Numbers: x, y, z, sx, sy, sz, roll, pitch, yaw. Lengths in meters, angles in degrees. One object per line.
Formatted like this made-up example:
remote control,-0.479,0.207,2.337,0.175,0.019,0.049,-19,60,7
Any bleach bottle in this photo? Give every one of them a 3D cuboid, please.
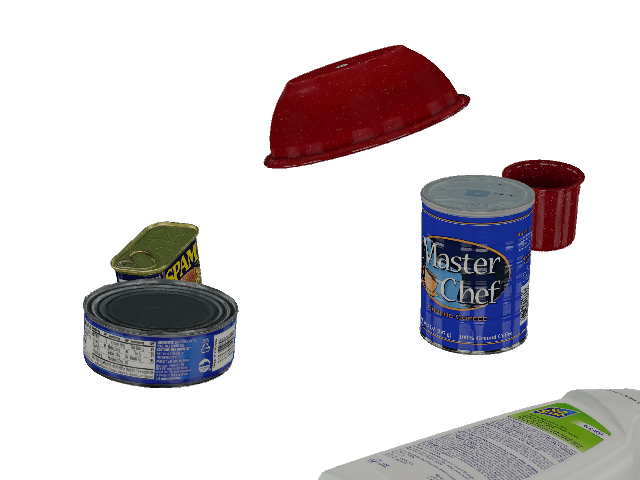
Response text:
bleach bottle,0.124,0.133,0.590,0.250,0.068,0.103,-12,23,-33

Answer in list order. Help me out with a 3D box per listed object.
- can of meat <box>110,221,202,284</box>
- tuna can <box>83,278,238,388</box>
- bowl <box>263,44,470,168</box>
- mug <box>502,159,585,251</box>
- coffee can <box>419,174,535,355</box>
can of meat,-0.153,0.042,1.029,0.057,0.084,0.102,5,27,18
tuna can,-0.090,0.051,0.598,0.086,0.034,0.086,4,16,-1
bowl,0.026,-0.106,0.796,0.162,0.055,0.162,-18,13,4
mug,0.264,-0.043,1.242,0.093,0.081,0.117,21,34,39
coffee can,0.144,0.021,0.989,0.103,0.140,0.103,-1,21,0
